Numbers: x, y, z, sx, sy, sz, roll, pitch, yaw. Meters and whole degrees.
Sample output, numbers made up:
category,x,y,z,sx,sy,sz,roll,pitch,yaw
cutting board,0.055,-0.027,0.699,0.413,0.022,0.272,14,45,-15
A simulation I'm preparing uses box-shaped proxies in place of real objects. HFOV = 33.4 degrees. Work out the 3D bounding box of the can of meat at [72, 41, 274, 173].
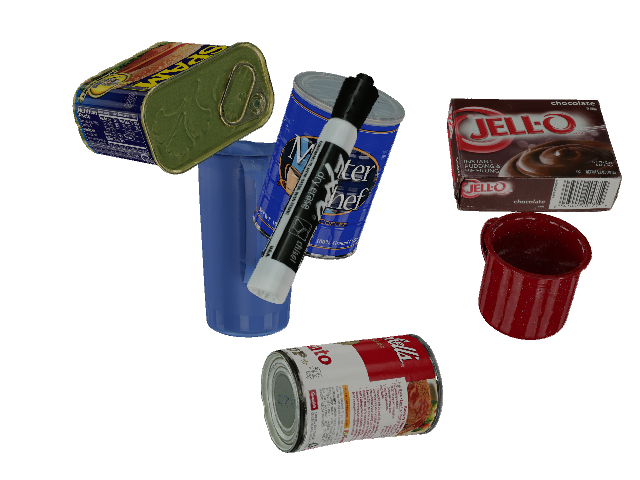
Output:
category,x,y,z,sx,sy,sz,roll,pitch,yaw
can of meat,-0.095,-0.089,0.681,0.084,0.057,0.101,13,38,43

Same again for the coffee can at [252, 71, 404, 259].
category,x,y,z,sx,sy,sz,roll,pitch,yaw
coffee can,0.006,-0.068,0.967,0.102,0.140,0.103,15,24,-7

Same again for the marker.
category,x,y,z,sx,sy,sz,roll,pitch,yaw
marker,-0.002,-0.027,0.507,0.020,0.121,0.020,22,-17,7

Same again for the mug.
category,x,y,z,sx,sy,sz,roll,pitch,yaw
mug,0.180,0.027,0.958,0.093,0.081,0.117,-18,43,-25

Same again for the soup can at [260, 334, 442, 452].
category,x,y,z,sx,sy,sz,roll,pitch,yaw
soup can,0.019,0.100,0.702,0.102,0.068,0.069,-4,2,-25

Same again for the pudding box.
category,x,y,z,sx,sy,sz,roll,pitch,yaw
pudding box,0.151,-0.063,0.769,0.113,0.090,0.039,2,-45,-2

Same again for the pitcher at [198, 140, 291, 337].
category,x,y,z,sx,sy,sz,roll,pitch,yaw
pitcher,-0.091,-0.003,1.353,0.145,0.243,0.148,10,16,35
